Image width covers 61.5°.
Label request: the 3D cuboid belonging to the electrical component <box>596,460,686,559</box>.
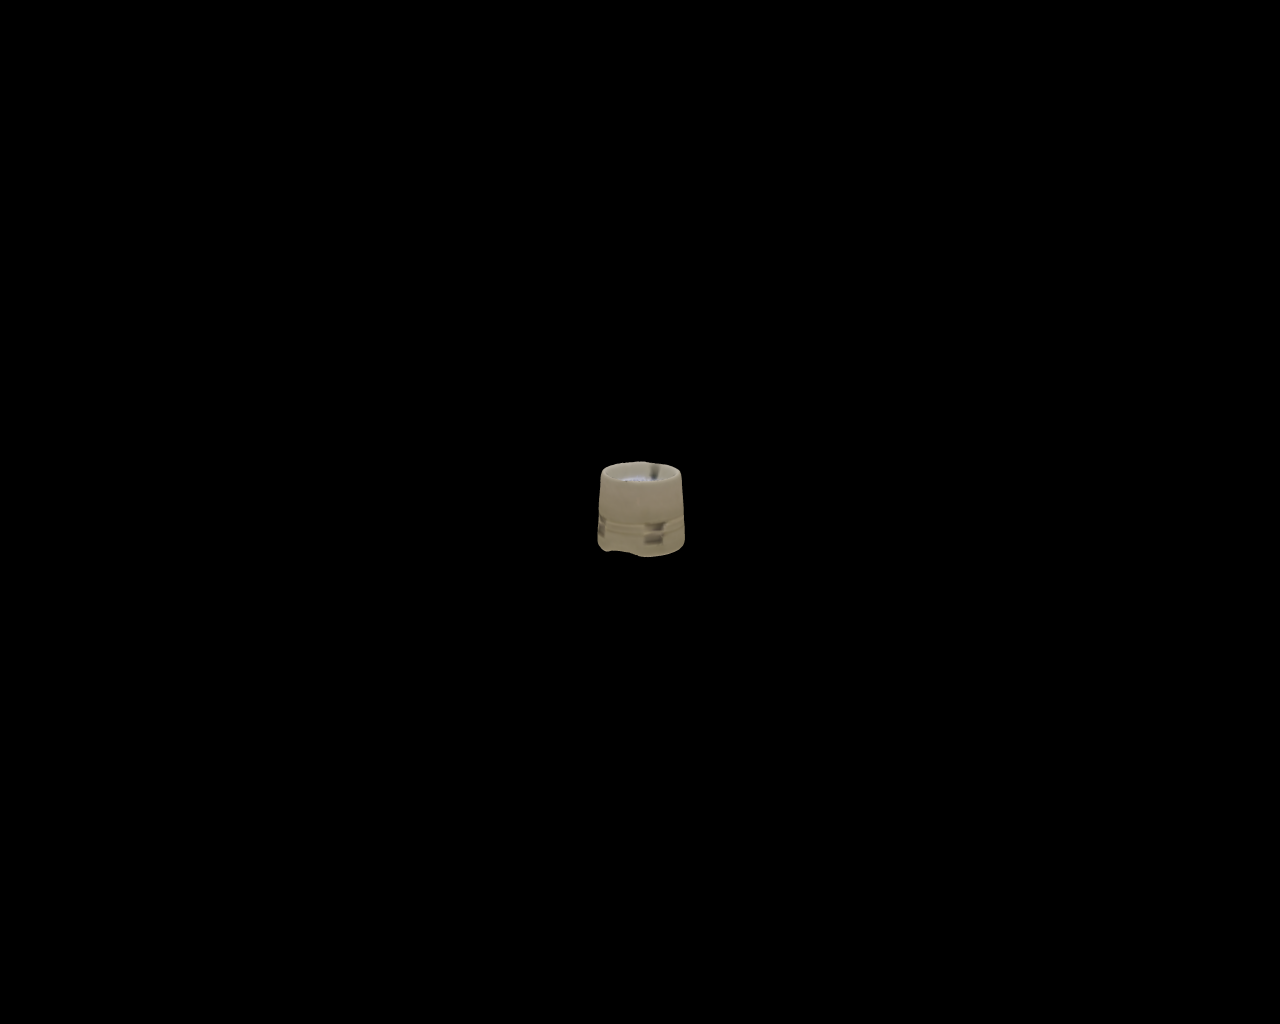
[{"bbox_3d":[0.001,-0.003,0.650,0.055,0.047,0.055,0,18,0],"label":"electrical component"}]
